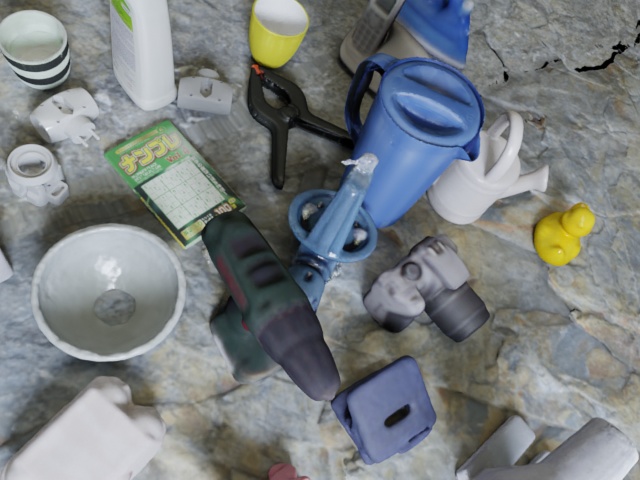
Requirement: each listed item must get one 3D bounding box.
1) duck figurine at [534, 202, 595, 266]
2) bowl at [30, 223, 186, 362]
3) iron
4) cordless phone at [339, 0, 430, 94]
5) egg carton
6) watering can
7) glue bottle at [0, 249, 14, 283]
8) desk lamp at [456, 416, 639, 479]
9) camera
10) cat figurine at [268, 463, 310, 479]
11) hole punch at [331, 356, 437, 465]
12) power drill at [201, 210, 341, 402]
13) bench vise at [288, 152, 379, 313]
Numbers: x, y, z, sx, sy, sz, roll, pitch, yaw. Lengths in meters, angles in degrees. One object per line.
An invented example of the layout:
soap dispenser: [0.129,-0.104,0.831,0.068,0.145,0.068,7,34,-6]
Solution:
duck figurine: [0.387,-0.015,0.890,0.077,0.086,0.105,34,60,2]
bowl: [-0.243,0.069,0.673,0.168,0.074,0.167,7,63,-13]
iron: [0.201,-0.439,1.013,0.119,0.141,0.258,-32,77,-27]
cordless phone: [0.120,-0.325,0.908,0.147,0.185,0.094,44,61,8]
egg carton: [-0.242,0.224,0.600,0.107,0.069,0.150,39,61,5]
watering can: [0.246,-0.110,0.834,0.173,0.194,0.101,-2,65,-17]
glue bottle: [-0.380,-0.013,0.617,0.037,0.173,0.078,-33,77,-27]
desk lamp: [0.235,0.273,0.631,0.204,0.213,0.118,-34,77,-27]
camera: [0.156,0.075,0.770,0.143,0.100,0.136,-35,78,-27]
cat figurine: [-0.066,0.280,0.595,0.128,0.117,0.067,-19,71,-23]
hole punch: [0.085,0.206,0.691,0.109,0.091,0.101,-26,74,-25]
power drill: [-0.064,0.090,0.637,0.076,0.208,0.229,-24,73,-25]
bench vise: [0.018,0.005,0.696,0.121,0.219,0.207,11,62,-10]
